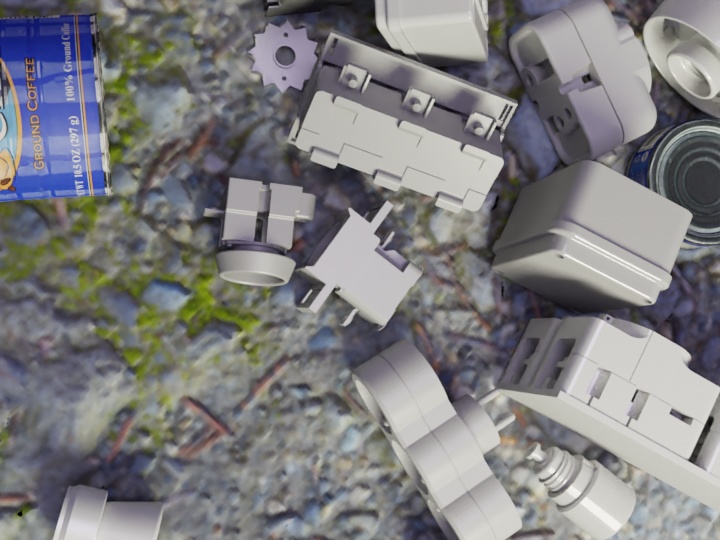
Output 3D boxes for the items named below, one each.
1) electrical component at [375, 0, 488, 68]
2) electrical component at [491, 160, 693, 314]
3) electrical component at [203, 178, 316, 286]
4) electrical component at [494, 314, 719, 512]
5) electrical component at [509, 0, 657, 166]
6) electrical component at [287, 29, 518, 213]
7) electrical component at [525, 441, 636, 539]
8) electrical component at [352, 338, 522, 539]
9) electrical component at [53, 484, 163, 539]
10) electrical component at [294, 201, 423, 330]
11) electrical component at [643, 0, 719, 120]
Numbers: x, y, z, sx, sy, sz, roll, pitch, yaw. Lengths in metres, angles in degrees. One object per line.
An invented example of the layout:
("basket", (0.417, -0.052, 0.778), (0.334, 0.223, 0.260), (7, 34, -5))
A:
("electrical component", (0.044, -0.185, 0.643), (0.056, 0.109, 0.108), (-3, 87, 12))
("electrical component", (0.137, -0.016, 0.655), (0.078, 0.113, 0.057), (26, 79, -9))
("electrical component", (-0.062, -0.021, 0.648), (0.066, 0.048, 0.055), (7, 78, -11))
("electrical component", (0.192, 0.092, 0.664), (0.186, 0.105, 0.060), (29, 81, -9))
("electrical component", (0.146, -0.123, 0.693), (0.059, 0.054, 0.095), (-27, 93, -12))
("electrical component", (0.025, -0.084, 0.653), (0.121, 0.063, 0.078), (19, 124, -10))
("electrical component", (0.138, 0.137, 0.684), (0.078, 0.040, 0.040), (39, 80, -7))
("electrical component", (0.061, 0.101, 0.663), (0.074, 0.052, 0.138), (-32, 93, -12))
("electrical component", (-0.146, 0.150, 0.620), (0.055, 0.045, 0.045), (15, 84, -10))
("electrical component", (0.000, 0.000, 0.662), (0.064, 0.042, 0.081), (37, 81, -11))
("electrical component", (0.235, -0.145, 0.692), (0.064, 0.099, 0.099), (-44, 96, -5))
